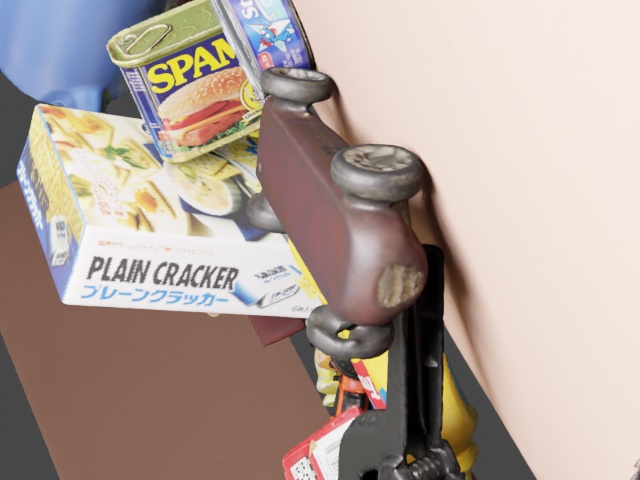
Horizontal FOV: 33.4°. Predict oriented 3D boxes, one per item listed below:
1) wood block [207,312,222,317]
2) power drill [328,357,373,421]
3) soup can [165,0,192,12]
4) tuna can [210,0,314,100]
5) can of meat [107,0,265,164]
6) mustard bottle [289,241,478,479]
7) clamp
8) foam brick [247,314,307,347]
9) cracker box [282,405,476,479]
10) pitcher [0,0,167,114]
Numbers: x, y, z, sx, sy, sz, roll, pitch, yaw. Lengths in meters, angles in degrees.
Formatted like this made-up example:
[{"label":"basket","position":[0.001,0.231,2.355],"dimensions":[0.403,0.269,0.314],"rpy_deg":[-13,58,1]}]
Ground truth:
[{"label":"wood block","position":[-0.095,-0.001,1.022],"dimensions":[0.091,0.090,0.206],"rpy_deg":[66,171,-11]},{"label":"power drill","position":[0.024,0.150,0.834],"dimensions":[0.184,0.057,0.187],"rpy_deg":[52,-133,-83]},{"label":"soup can","position":[-0.141,-0.247,0.911],"dimensions":[0.068,0.068,0.102],"rpy_deg":[61,176,32]},{"label":"tuna can","position":[-0.036,-0.124,0.599],"dimensions":[0.086,0.033,0.086],"rpy_deg":[63,176,7]},{"label":"can of meat","position":[-0.079,-0.110,0.719],"dimensions":[0.057,0.102,0.084],"rpy_deg":[-122,10,-54]},{"label":"mustard bottle","position":[0.047,0.071,0.627],"dimensions":[0.191,0.058,0.096],"rpy_deg":[64,172,-17]},{"label":"clamp","position":[0.048,0.107,0.533],"dimensions":[0.164,0.036,0.210],"rpy_deg":[66,151,17]},{"label":"foam brick","position":[-0.055,0.065,1.128],"dimensions":[0.078,0.051,0.053],"rpy_deg":[63,176,-8]},{"label":"cracker box","position":[0.076,0.218,0.706],"dimensions":[0.213,0.072,0.164],"rpy_deg":[39,-162,-54]},{"label":"pitcher","position":[-0.167,-0.206,0.760],"dimensions":[0.149,0.145,0.243],"rpy_deg":[38,157,-6]}]
